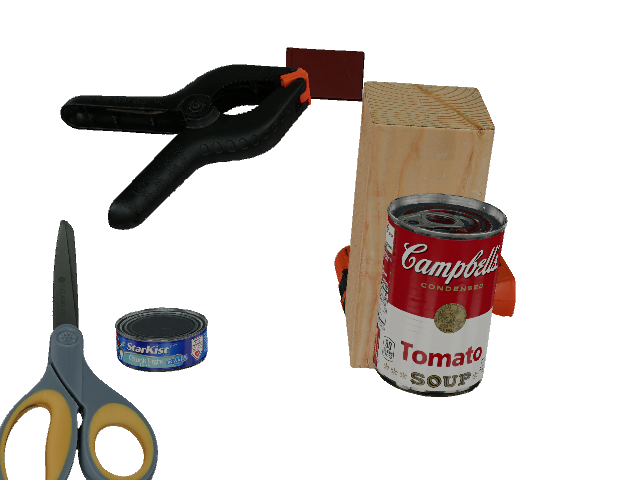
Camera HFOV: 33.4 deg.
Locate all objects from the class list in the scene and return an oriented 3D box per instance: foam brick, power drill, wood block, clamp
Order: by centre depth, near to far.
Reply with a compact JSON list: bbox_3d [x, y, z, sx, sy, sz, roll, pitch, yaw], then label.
[{"bbox_3d":[-0.092,-0.083,0.732,0.171,0.120,0.039,-28,-28,-20],"label":"clamp"},{"bbox_3d":[0.072,-0.009,0.829,0.090,0.206,0.091,3,27,-2],"label":"wood block"},{"bbox_3d":[0.004,-0.171,1.102,0.078,0.051,0.053,2,10,-6],"label":"foam brick"},{"bbox_3d":[0.114,0.055,1.171,0.187,0.057,0.184,-3,29,-6],"label":"power drill"}]

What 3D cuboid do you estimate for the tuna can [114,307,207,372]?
[{"bbox_3d":[-0.148,0.092,0.996,0.086,0.034,0.086,1,15,0],"label":"tuna can"}]

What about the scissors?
[{"bbox_3d":[-0.131,0.070,0.621,0.096,0.201,0.016,15,-44,-7],"label":"scissors"}]

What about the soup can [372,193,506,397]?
[{"bbox_3d":[0.068,0.031,0.623,0.068,0.102,0.068,4,21,-2],"label":"soup can"}]
